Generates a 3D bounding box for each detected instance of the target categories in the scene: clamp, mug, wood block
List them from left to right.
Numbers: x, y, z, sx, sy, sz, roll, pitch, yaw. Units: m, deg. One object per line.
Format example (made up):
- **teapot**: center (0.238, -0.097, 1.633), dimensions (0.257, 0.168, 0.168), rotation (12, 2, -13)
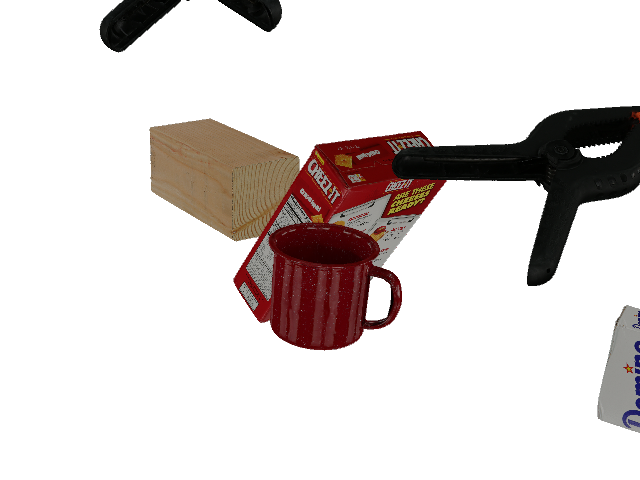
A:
- **clamp**: center (-0.080, -0.187, 0.753), dimensions (0.120, 0.039, 0.171), rotation (3, 44, 5)
- **wood block**: center (-0.119, -0.077, 1.285), dimensions (0.090, 0.090, 0.206), rotation (-12, 25, -33)
- **mug**: center (0.011, 0.041, 0.895), dimensions (0.117, 0.081, 0.093), rotation (11, 23, 14)
- **clamp**: center (0.182, -0.047, 0.805), dimensions (0.209, 0.036, 0.165), rotation (-20, 46, -19)

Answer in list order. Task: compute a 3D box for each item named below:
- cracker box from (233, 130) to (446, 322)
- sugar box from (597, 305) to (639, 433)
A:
- **cracker box**: center (0.020, -0.016, 1.146), dimensions (0.163, 0.072, 0.214), rotation (-13, -33, -43)
- **sugar box**: center (0.310, 0.121, 0.827), dimensions (0.176, 0.093, 0.048), rotation (14, 28, 22)
